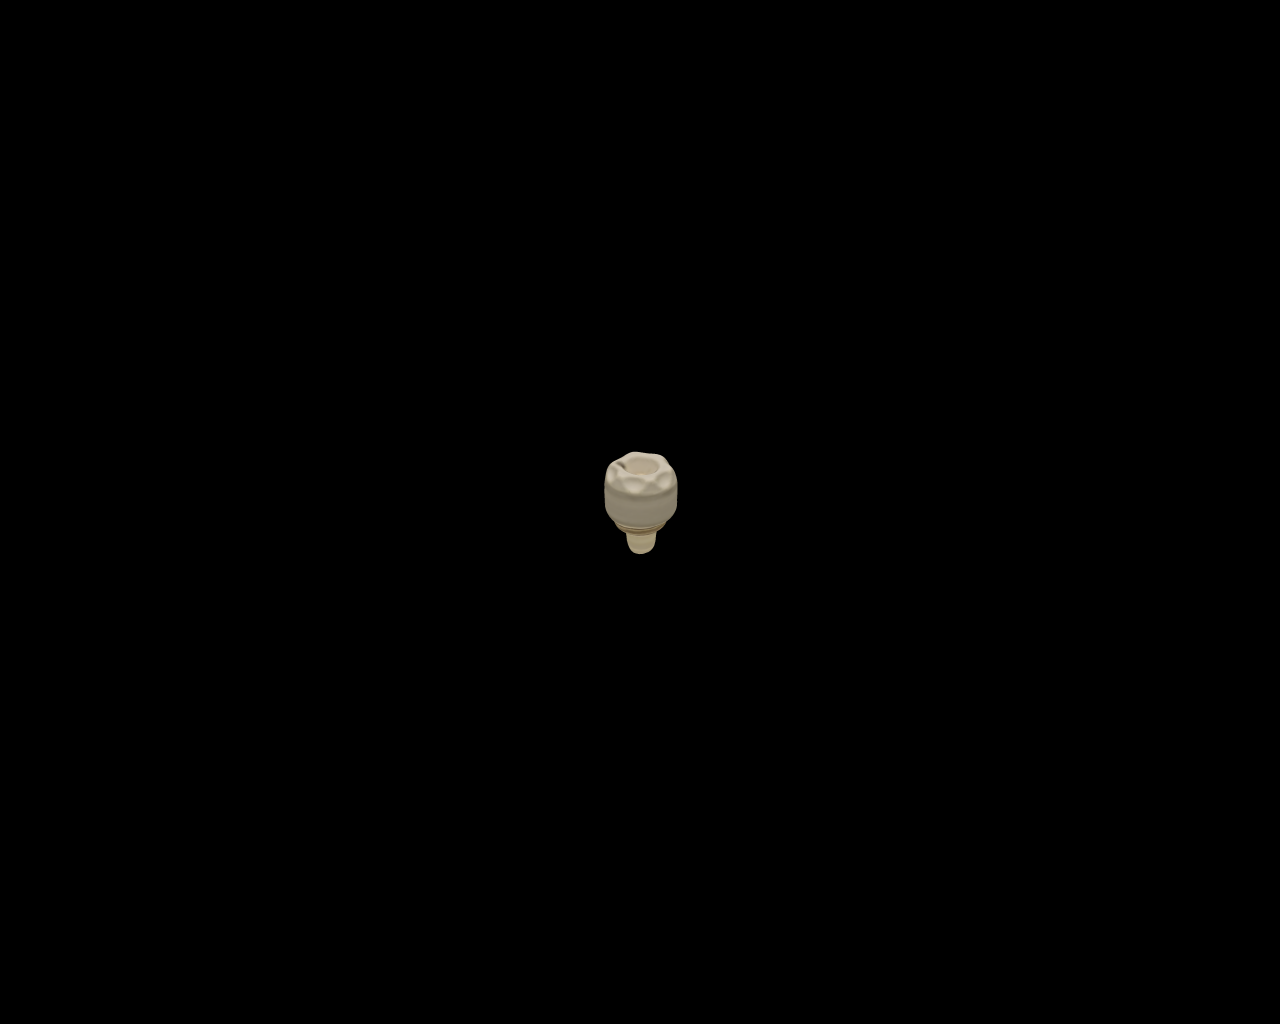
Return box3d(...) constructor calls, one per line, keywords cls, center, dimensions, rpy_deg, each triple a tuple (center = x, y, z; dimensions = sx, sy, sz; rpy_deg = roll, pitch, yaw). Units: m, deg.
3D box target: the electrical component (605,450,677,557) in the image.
box3d(cls="electrical component", center=(0.001, -0.003, 0.650), dimensions=(0.043, 0.062, 0.043), rpy_deg=(0, 31, 0))
